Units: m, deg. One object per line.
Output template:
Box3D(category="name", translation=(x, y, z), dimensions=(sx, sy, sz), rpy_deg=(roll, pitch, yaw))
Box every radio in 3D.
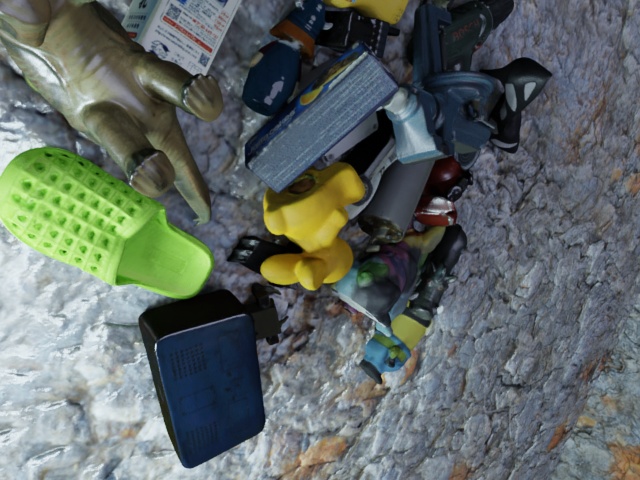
Box3D(category="radio", translation=(-0.152, 0.185, 0.726), dimensions=(0.131, 0.073, 0.229), rpy_deg=(-18, 123, -26))

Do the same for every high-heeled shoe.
Box3D(category="high-heeled shoe", translation=(0.378, -0.235, 0.989), dimensions=(0.086, 0.145, 0.248), rpy_deg=(-53, 134, -10))

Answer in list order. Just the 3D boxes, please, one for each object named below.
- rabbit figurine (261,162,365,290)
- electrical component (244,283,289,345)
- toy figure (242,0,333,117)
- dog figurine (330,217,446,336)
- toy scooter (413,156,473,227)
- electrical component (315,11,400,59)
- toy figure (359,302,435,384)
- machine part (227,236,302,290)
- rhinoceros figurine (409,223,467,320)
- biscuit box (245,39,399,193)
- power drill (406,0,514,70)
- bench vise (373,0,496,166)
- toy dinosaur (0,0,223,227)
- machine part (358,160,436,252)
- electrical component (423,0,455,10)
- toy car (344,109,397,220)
Box3D(category="rabbit figurine", translation=(-0.001, -0.002, 0.724), dimensions=(0.162, 0.122, 0.173), rpy_deg=(-61, 143, -35))
Box3D(category="electrical component", translation=(-0.087, 0.114, 0.791), dimensions=(0.078, 0.045, 0.102), rpy_deg=(-18, 123, -3))
Box3D(category="toy figure", translation=(-0.042, -0.227, 0.655), dimensions=(0.154, 0.058, 0.064), rpy_deg=(-62, 150, -7))
Box3D(category="dog figurine", translation=(0.121, 0.035, 0.898), dimensions=(0.219, 0.109, 0.191), rpy_deg=(-57, 154, -13))
Box3D(category="toy scooter", translation=(0.194, -0.077, 0.898), dimensions=(0.184, 0.135, 0.075), rpy_deg=(-41, 131, -24))
Box3D(category="electrical component", translation=(0.053, -0.270, 0.715), dimensions=(0.119, 0.075, 0.047), rpy_deg=(-4, 112, -46))
Box3D(category="toy figure", translation=(0.146, 0.183, 1.018), dimensions=(0.180, 0.082, 0.089), rpy_deg=(-45, 136, -15))
Box3D(category="machine part", translation=(-0.067, 0.028, 0.772), dimensions=(0.138, 0.039, 0.084), rpy_deg=(20, 103, -49))
Box3D(category="rhinoceros figurine", translation=(0.218, 0.059, 0.984), dimensions=(0.073, 0.112, 0.190), rpy_deg=(31, 70, -3))
Box3D(category="biscuit box", translation=(-0.004, -0.147, 0.652), dimensions=(0.203, 0.059, 0.062), rpy_deg=(-38, 121, 20))
Box3D(category="power drill", translation=(0.243, -0.280, 0.887), dimensions=(0.232, 0.086, 0.207), rpy_deg=(-26, 130, -31))
Box3D(category="bench vise", translation=(0.151, -0.217, 0.725), dimensions=(0.223, 0.129, 0.240), rpy_deg=(3, 82, -33))
Box3D(category="toy dinosaur", translation=(-0.179, -0.129, 0.467), dimensions=(0.105, 0.199, 0.470), rpy_deg=(-45, 142, -17))
Box3D(category="machine part", translation=(0.123, -0.085, 0.838), dimensions=(0.079, 0.079, 0.243), rpy_deg=(48, 60, -45))
Box3D(category="electrical component", translation=(0.189, -0.386, 0.824), dimensions=(0.063, 0.021, 0.094), rpy_deg=(22, 93, -47))
Box3D(category="toy car", translation=(0.074, -0.120, 0.806), dimensions=(0.201, 0.074, 0.056), rpy_deg=(-54, 134, -10))
